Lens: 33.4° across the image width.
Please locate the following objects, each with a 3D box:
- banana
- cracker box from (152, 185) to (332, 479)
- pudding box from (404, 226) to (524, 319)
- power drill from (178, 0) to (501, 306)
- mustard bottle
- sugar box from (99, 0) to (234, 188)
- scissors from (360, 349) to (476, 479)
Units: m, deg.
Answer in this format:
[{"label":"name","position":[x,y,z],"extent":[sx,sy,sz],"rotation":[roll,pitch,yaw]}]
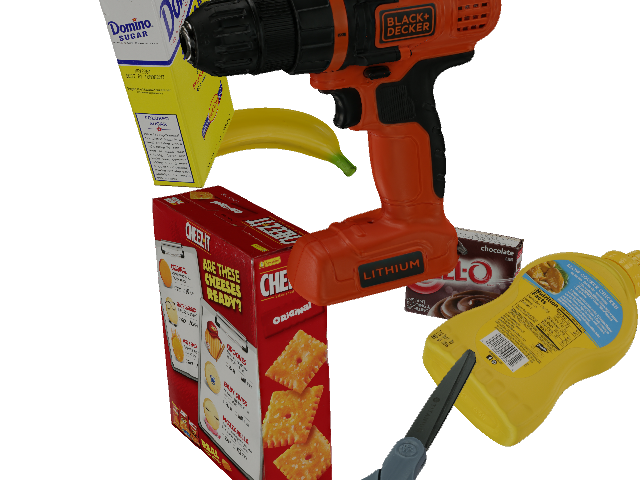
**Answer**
[{"label":"banana","position":[-0.063,-0.091,0.972],"extent":[0.197,0.070,0.037],"rotation":[-3,-42,-22]},{"label":"cracker box","position":[-0.061,0.080,0.850],"extent":[0.072,0.214,0.164],"rotation":[-15,25,-31]},{"label":"pudding box","position":[0.145,0.035,1.083],"extent":[0.114,0.090,0.039],"rotation":[9,22,17]},{"label":"power drill","position":[0.015,-0.059,0.605],"extent":[0.184,0.188,0.057],"rotation":[-12,30,-19]},{"label":"mustard bottle","position":[0.174,0.061,0.785],"extent":[0.191,0.096,0.058],"rotation":[-33,-30,-22]},{"label":"sugar box","position":[-0.104,-0.132,0.750],"extent":[0.048,0.093,0.176],"rotation":[5,-42,11]},{"label":"scissors","position":[0.059,0.134,0.594],"extent":[0.096,0.016,0.201],"rotation":[26,48,38]}]
